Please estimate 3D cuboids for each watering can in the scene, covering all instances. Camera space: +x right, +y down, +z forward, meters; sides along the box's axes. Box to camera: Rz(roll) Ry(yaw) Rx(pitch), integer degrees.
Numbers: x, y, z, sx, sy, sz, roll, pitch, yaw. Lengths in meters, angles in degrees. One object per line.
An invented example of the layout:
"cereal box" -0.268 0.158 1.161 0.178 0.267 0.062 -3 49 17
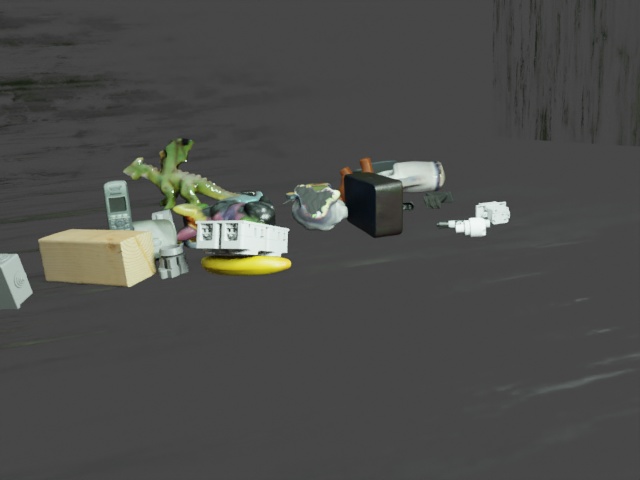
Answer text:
"watering can" 0.298 -0.197 1.673 0.224 0.103 0.351 -2 14 4

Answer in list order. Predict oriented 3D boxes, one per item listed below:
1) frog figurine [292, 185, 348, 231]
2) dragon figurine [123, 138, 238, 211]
"frog figurine" 0.004 -0.067 1.322 0.137 0.125 0.157 -11 -24 8
"dragon figurine" -0.464 -0.227 1.756 0.410 0.241 0.123 -5 8 4
